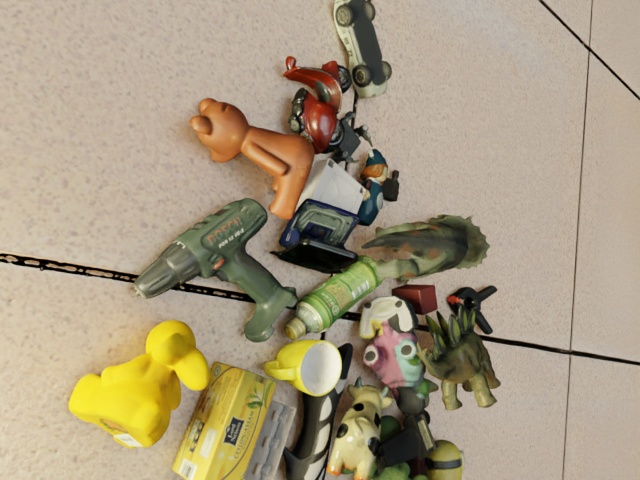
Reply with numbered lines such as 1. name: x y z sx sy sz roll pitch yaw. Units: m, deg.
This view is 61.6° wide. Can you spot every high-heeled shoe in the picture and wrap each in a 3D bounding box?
1. high-heeled shoe: 0.016 0.314 0.943 0.249 0.086 0.145 -49 119 -24

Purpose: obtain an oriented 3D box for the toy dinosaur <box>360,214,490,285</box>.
1. toy dinosaur: 0.214 0.013 1.013 0.404 0.192 0.131 -4 78 -71

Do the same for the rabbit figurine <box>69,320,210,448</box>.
1. rabbit figurine: -0.223 0.172 0.716 0.121 0.162 0.173 44 44 -17

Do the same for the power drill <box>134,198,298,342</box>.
1. power drill: -0.142 0.062 0.827 0.207 0.086 0.232 51 60 -19

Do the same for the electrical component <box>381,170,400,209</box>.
1. electrical component: 0.137 -0.104 1.101 0.063 0.021 0.094 19 75 -39

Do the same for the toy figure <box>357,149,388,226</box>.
1. toy figure: 0.099 -0.104 1.046 0.058 0.064 0.154 20 78 -14

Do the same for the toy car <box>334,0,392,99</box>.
1. toy car: 0.082 -0.378 1.046 0.073 0.056 0.201 -25 103 -32

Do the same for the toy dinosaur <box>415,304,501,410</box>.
1. toy dinosaur: 0.274 0.235 1.075 0.471 0.105 0.198 5 67 -67

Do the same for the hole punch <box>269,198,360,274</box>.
1. hole punch: -0.002 -0.003 0.911 0.142 0.116 0.092 15 64 -25

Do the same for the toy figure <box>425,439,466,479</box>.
1. toy figure: 0.259 0.519 1.140 0.089 0.082 0.180 26 74 -39

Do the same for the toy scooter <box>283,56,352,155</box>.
1. toy scooter: -0.014 -0.248 0.945 0.135 0.075 0.184 22 71 -37

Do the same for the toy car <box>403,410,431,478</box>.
1. toy car: 0.192 0.437 1.099 0.089 0.053 0.202 10 80 -62

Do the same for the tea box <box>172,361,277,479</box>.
1. tea box: -0.141 0.275 0.798 0.068 0.098 0.169 34 69 -34

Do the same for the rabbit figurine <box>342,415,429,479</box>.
1. rabbit figurine: 0.111 0.421 1.013 0.159 0.121 0.170 4 74 -30

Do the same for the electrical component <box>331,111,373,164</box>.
1. electrical component: 0.054 -0.188 1.019 0.102 0.045 0.078 -48 119 -31

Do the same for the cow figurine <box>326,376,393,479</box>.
1. cow figurine: 0.070 0.318 0.929 0.195 0.086 0.127 0 109 -80

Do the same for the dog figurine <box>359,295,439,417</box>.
1. dog figurine: 0.162 0.233 1.052 0.219 0.109 0.192 58 23 -43

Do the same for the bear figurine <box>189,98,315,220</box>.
1. bear figurine: -0.112 -0.133 0.845 0.196 0.120 0.131 16 122 -14

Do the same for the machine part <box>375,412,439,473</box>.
1. machine part: 0.154 0.369 0.972 0.139 0.039 0.084 -15 81 -35
